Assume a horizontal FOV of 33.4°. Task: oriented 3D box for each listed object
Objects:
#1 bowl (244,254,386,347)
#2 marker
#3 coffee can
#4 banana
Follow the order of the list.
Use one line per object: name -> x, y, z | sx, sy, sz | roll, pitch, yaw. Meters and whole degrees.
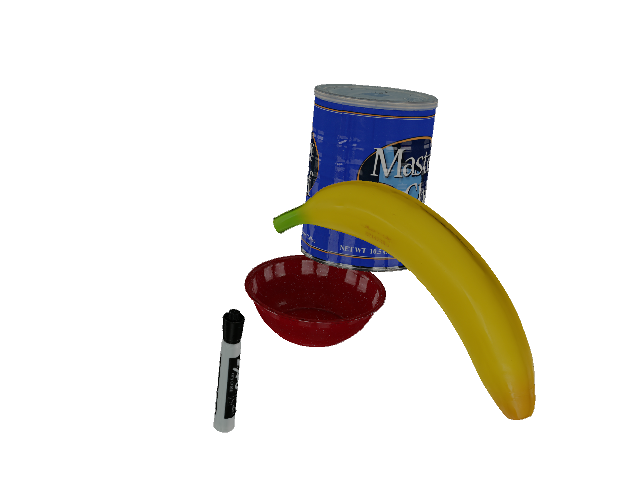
bowl -> -0.007, 0.076, 1.224 | 0.162, 0.055, 0.162 | 4, 26, -2
marker -> -0.080, 0.114, 0.934 | 0.020, 0.121, 0.020 | 6, 26, -3
coffee can -> 0.040, -0.055, 0.897 | 0.103, 0.140, 0.103 | 5, 14, -1
banana -> 0.063, 0.021, 0.641 | 0.198, 0.070, 0.037 | 39, 24, 18
